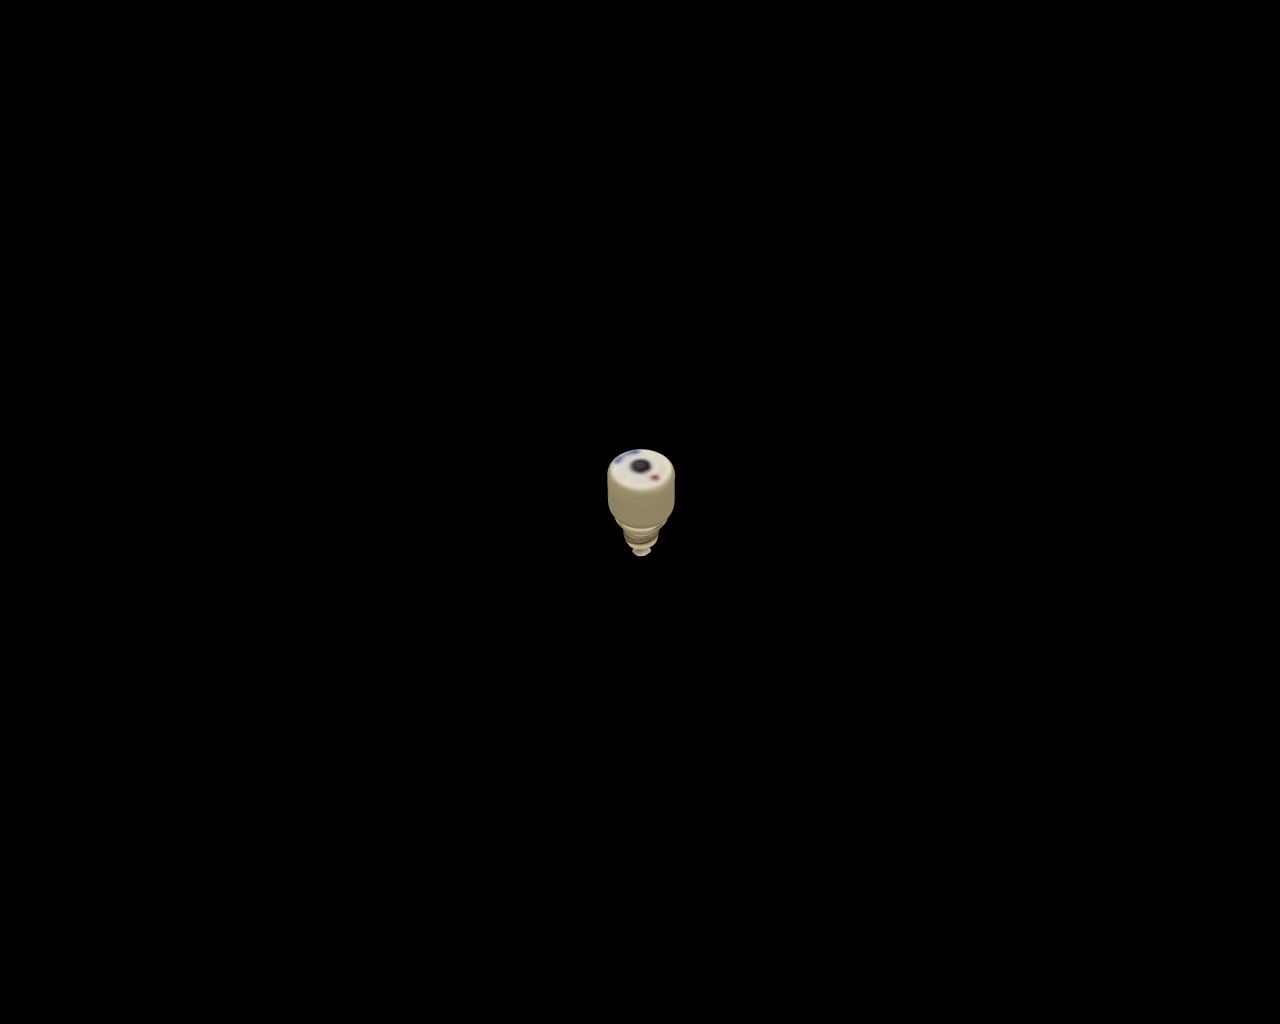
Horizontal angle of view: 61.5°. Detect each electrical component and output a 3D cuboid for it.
[{"bbox_3d":[0.001,-0.003,0.650,0.040,0.078,0.040,0,45,0],"label":"electrical component"}]
